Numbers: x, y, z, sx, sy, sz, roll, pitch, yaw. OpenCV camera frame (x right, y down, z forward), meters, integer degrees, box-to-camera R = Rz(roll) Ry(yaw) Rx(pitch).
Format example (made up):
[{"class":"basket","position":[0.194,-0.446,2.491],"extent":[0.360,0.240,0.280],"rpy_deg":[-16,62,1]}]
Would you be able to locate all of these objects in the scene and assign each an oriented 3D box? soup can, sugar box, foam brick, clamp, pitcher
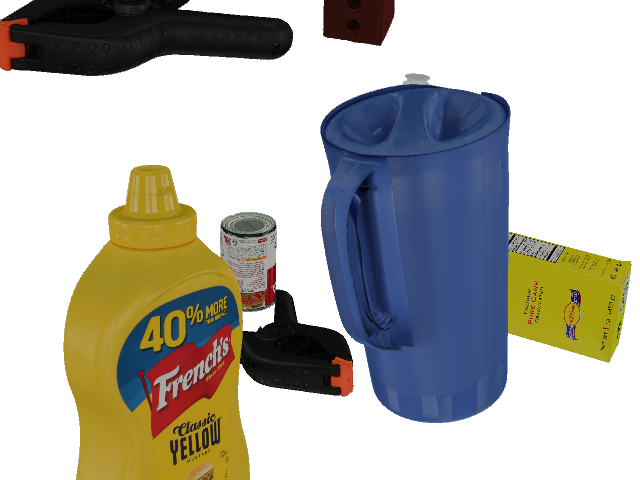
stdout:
[{"class":"soup can","position":[-0.086,0.025,1.278],"extent":[0.068,0.102,0.068],"rpy_deg":[1,25,-1]},{"class":"sugar box","position":[0.196,0.045,1.006],"extent":[0.176,0.093,0.048],"rpy_deg":[13,34,21]},{"class":"foam brick","position":[0.033,-0.211,0.893],"extent":[0.053,0.078,0.051],"rpy_deg":[11,47,11]},{"class":"clamp","position":[-0.116,-0.134,0.645],"extent":[0.171,0.039,0.120],"rpy_deg":[-9,30,-30]},{"class":"pitcher","position":[0.074,0.017,0.793],"extent":[0.149,0.243,0.145],"rpy_deg":[-11,28,-5]},{"class":"clamp","position":[-0.036,0.090,0.954],"extent":[0.210,0.036,0.164],"rpy_deg":[13,24,43]}]

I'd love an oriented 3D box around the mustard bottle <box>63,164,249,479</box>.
[{"class":"mustard bottle","position":[-0.078,0.059,0.516],"extent":[0.058,0.192,0.096],"rpy_deg":[13,21,39]}]

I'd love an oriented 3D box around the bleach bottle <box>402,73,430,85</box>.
[{"class":"bleach bottle","position":[0.101,-0.063,1.222],"extent":[0.068,0.251,0.103],"rpy_deg":[-3,23,-16]}]
